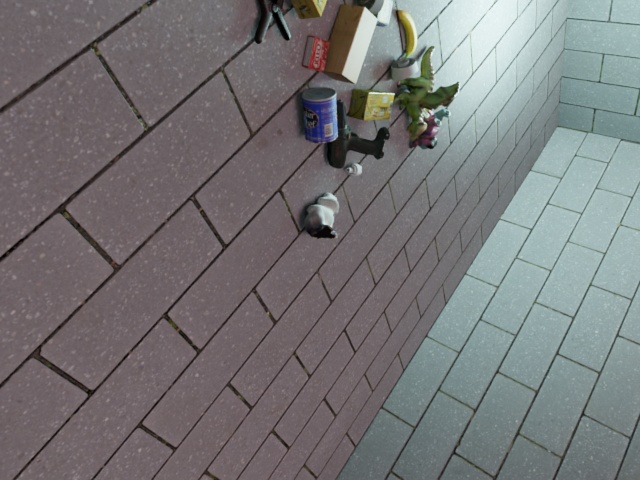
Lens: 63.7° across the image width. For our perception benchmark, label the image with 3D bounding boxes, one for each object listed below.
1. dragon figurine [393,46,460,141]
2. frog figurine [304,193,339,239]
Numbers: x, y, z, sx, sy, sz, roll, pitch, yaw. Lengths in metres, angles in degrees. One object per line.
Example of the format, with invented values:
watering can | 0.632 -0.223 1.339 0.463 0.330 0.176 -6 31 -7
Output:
dragon figurine | 0.410 -0.554 1.913 0.120 0.245 0.413 39 78 -51
frog figurine | 0.005 -0.088 1.755 0.136 0.121 0.162 28 50 -48
